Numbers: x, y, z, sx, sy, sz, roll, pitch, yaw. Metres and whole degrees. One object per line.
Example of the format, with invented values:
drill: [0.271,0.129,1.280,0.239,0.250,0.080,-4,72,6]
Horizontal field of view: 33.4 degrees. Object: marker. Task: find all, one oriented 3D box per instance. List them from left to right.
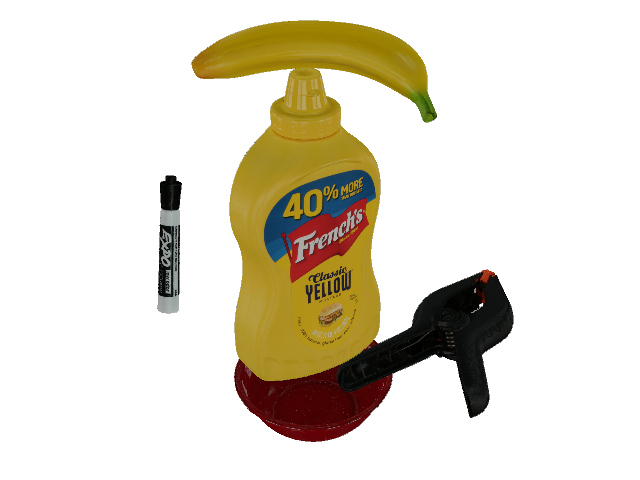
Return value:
marker: [-0.131,0.003,0.926,0.020,0.121,0.020,3,15,-1]

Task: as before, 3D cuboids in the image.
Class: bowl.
bowl: [-0.006,0.155,1.099,0.162,0.055,0.162,-2,35,1]

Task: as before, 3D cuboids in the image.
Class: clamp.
clamp: [0.106,0.078,0.820,0.120,0.039,0.171,19,41,36]

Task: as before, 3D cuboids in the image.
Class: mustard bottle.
mustard bottle: [-0.008,-0.012,0.647,0.096,0.192,0.058,-17,33,-27]

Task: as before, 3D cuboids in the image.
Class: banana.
banana: [0.000,-0.143,0.838,0.198,0.069,0.037,11,-35,9]
